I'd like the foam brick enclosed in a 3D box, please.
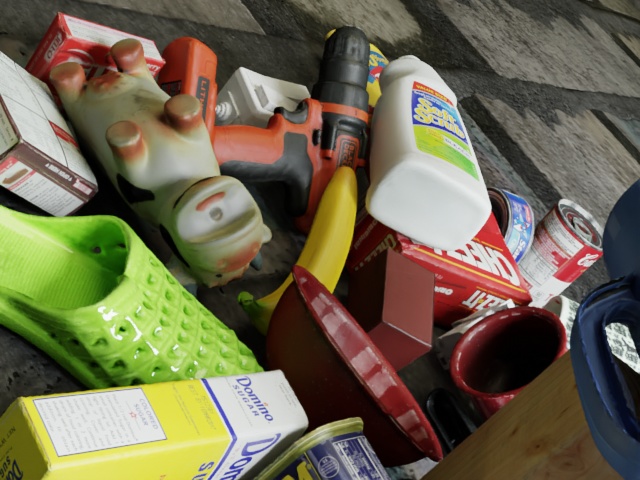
[{"bbox_3d":[0.055,0.056,0.839,0.051,0.053,0.078,30,45,-22],"label":"foam brick"}]

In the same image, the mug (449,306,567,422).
[{"bbox_3d":[0.159,0.118,0.810,0.081,0.093,0.117,59,6,-32],"label":"mug"}]

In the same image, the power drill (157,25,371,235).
[{"bbox_3d":[-0.040,-0.104,0.868,0.187,0.057,0.184,12,83,-34],"label":"power drill"}]

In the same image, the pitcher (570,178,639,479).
[{"bbox_3d":[0.219,0.054,0.560,0.149,0.145,0.243,46,20,-25],"label":"pitcher"}]

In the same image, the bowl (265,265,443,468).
[{"bbox_3d":[0.012,0.096,0.711,0.162,0.055,0.162,52,6,-8],"label":"bowl"}]

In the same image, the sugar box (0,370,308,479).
[{"bbox_3d":[-0.094,0.115,0.548,0.175,0.093,0.048,4,47,-48],"label":"sugar box"}]

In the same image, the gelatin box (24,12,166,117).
[{"bbox_3d":[-0.173,-0.125,0.803,0.089,0.073,0.030,8,43,-46],"label":"gelatin box"}]

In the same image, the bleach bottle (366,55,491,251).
[{"bbox_3d":[0.084,-0.098,0.946,0.102,0.068,0.251,26,31,-21],"label":"bleach bottle"}]

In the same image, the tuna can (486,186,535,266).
[{"bbox_3d":[0.168,-0.009,1.050,0.033,0.086,0.086,19,36,-34],"label":"tuna can"}]

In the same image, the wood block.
[{"bbox_3d":[0.115,0.164,0.618,0.091,0.206,0.090,38,29,-7],"label":"wood block"}]

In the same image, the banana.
[{"bbox_3d":[-0.006,0.018,0.812,0.037,0.070,0.197,11,36,17],"label":"banana"}]

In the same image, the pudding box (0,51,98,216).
[{"bbox_3d":[-0.202,-0.077,0.708,0.113,0.039,0.090,56,9,29],"label":"pudding box"}]

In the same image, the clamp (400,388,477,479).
[{"bbox_3d":[0.133,0.207,0.755,0.210,0.036,0.164,45,24,8],"label":"clamp"}]

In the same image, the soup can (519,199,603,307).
[{"bbox_3d":[0.231,0.017,1.074,0.068,0.102,0.068,30,30,-20],"label":"soup can"}]

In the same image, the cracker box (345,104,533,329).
[{"bbox_3d":[0.089,-0.024,0.988,0.164,0.072,0.214,20,36,-34],"label":"cracker box"}]

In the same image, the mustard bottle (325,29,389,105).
[{"bbox_3d":[0.062,-0.157,1.154,0.096,0.058,0.192,-4,52,-49],"label":"mustard bottle"}]

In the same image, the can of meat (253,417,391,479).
[{"bbox_3d":[0.002,0.163,0.593,0.057,0.102,0.084,0,51,-53],"label":"can of meat"}]
